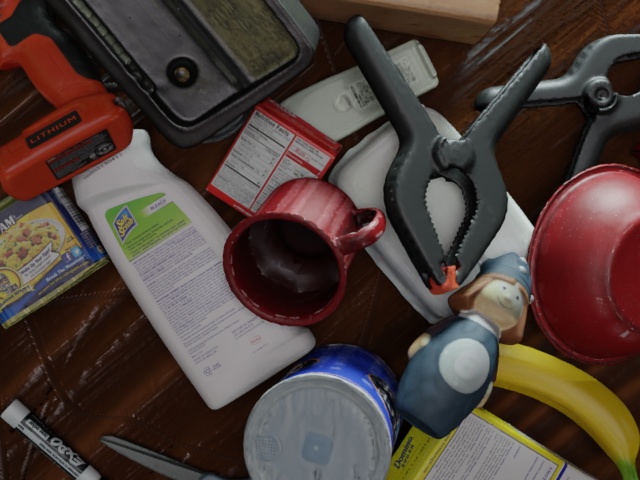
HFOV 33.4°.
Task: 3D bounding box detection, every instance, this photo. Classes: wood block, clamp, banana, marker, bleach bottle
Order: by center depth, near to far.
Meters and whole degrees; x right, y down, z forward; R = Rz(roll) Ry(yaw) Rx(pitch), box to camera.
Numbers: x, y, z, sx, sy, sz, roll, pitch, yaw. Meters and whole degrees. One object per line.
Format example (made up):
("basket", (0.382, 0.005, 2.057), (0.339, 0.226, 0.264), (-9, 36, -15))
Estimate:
("clamp", (0.084, -0.067, 0.788), (0.164, 0.036, 0.210), (12, 76, -11))
("wood block", (0.033, -0.218, 0.823), (0.206, 0.090, 0.091), (9, 90, -2))
("bleach bottle", (-0.111, 0.002, 0.836), (0.102, 0.068, 0.251), (-32, 90, -2))
("banana", (0.179, 0.122, 0.852), (0.198, 0.069, 0.037), (30, 135, 4))
("marker", (-0.204, 0.174, 0.856), (0.121, 0.020, 0.020), (42, 89, -2))
("clamp", (0.223, -0.101, 0.858), (0.171, 0.039, 0.120), (-28, 93, -2))

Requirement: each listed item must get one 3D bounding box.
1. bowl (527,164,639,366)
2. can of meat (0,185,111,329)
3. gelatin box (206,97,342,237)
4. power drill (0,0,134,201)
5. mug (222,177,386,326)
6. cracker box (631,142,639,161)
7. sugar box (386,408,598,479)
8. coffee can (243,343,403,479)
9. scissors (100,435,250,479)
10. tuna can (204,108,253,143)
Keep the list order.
("bowl", (0.240, 0.023, 0.825), (0.161, 0.055, 0.162), (-3, 97, -25))
("can of meat", (-0.227, 0.008, 0.833), (0.102, 0.057, 0.084), (-34, 94, -1))
("gelatin box", (-0.036, -0.057, 0.837), (0.073, 0.030, 0.089), (33, 117, -2))
("power drill", (-0.238, -0.126, 0.802), (0.184, 0.057, 0.188), (-29, 73, -5))
("mug", (-0.005, 0.001, 0.788), (0.117, 0.081, 0.093), (-19, 109, 25))
("cracker box", (0.386, -0.085, 0.851), (0.213, 0.072, 0.164), (-42, 92, 0))
("sugar box", (0.141, 0.193, 0.831), (0.176, 0.048, 0.093), (34, 90, -26))
("coffee can", (0.007, 0.138, 0.795), (0.103, 0.140, 0.103), (1, 93, 9))
("scissors", (-0.070, 0.188, 0.863), (0.201, 0.016, 0.096), (39, 88, -3))
("tuna can", (-0.092, -0.120, 0.847), (0.086, 0.034, 0.086), (0, 91, -2))
